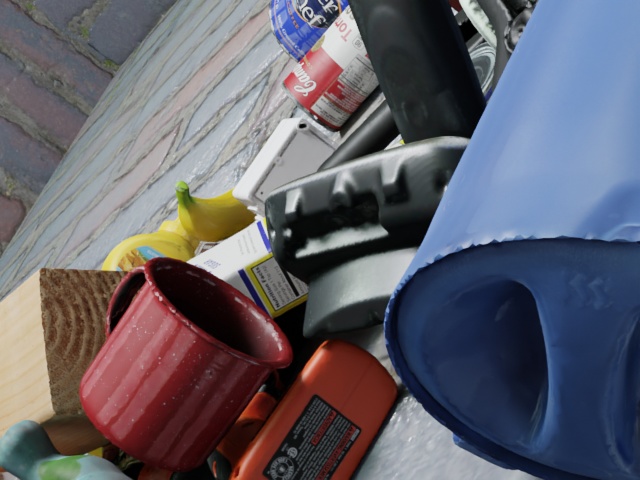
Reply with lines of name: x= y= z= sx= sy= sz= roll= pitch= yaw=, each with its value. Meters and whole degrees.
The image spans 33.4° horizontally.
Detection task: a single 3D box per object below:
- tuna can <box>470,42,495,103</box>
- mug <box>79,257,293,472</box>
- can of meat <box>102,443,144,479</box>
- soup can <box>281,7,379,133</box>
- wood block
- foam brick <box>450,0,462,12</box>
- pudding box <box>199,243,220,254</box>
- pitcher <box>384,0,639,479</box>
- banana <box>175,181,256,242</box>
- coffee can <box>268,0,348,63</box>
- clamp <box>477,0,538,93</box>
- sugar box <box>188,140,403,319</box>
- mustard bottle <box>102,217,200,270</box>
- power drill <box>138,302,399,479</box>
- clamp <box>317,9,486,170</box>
tuna can: x=0.099 y=-0.086 z=0.691 sx=0.086 sy=0.033 sz=0.086 roll=-47 pitch=19 yaw=21
mug: x=-0.082 y=0.062 z=0.577 sx=0.117 sy=0.093 sz=0.081 roll=44 pitch=105 yaw=35
can of meat: x=-0.124 y=0.126 z=0.767 sx=0.102 sy=0.057 sz=0.084 roll=140 pitch=128 yaw=-57
soup can: x=0.023 y=-0.155 z=0.951 sx=0.102 sy=0.068 sz=0.068 roll=-47 pitch=19 yaw=17
wood block: x=-0.179 y=0.094 z=0.710 sx=0.207 sy=0.090 sz=0.090 roll=-31 pitch=64 yaw=48
foam brick: x=0.124 y=-0.217 z=0.839 sx=0.053 sy=0.051 sz=0.078 roll=-40 pitch=23 yaw=34
pudding box: x=-0.090 y=0.049 z=0.905 sx=0.090 sy=0.039 sz=0.114 roll=-58 pitch=19 yaw=-14
pitcher: x=0.119 y=-0.030 z=0.412 sx=0.149 sy=0.145 sz=0.242 roll=-6 pitch=42 yaw=35
banana: x=-0.067 y=-0.040 z=0.942 sx=0.197 sy=0.037 sz=0.070 roll=-33 pitch=-27 yaw=-56
coffee can: x=0.028 y=-0.239 z=1.031 sx=0.141 sy=0.102 sz=0.102 roll=-29 pitch=30 yaw=52
clamp: x=0.113 y=-0.111 z=0.571 sx=0.120 sy=0.039 sz=0.171 roll=168 pitch=106 yaw=-67
sugar box: x=-0.004 y=0.001 z=0.666 sx=0.176 sy=0.048 sz=0.093 roll=-31 pitch=14 yaw=1
mustard bottle: x=-0.162 y=0.053 z=0.986 sx=0.058 sy=0.096 sz=0.191 roll=-25 pitch=34 yaw=57
power drill: x=-0.027 y=0.096 z=0.644 sx=0.184 sy=0.057 sz=0.188 roll=-58 pitch=17 yaw=-15
clamp: x=0.079 y=-0.118 z=0.793 sx=0.210 sy=0.036 sz=0.164 roll=-19 pitch=38 yaw=59
